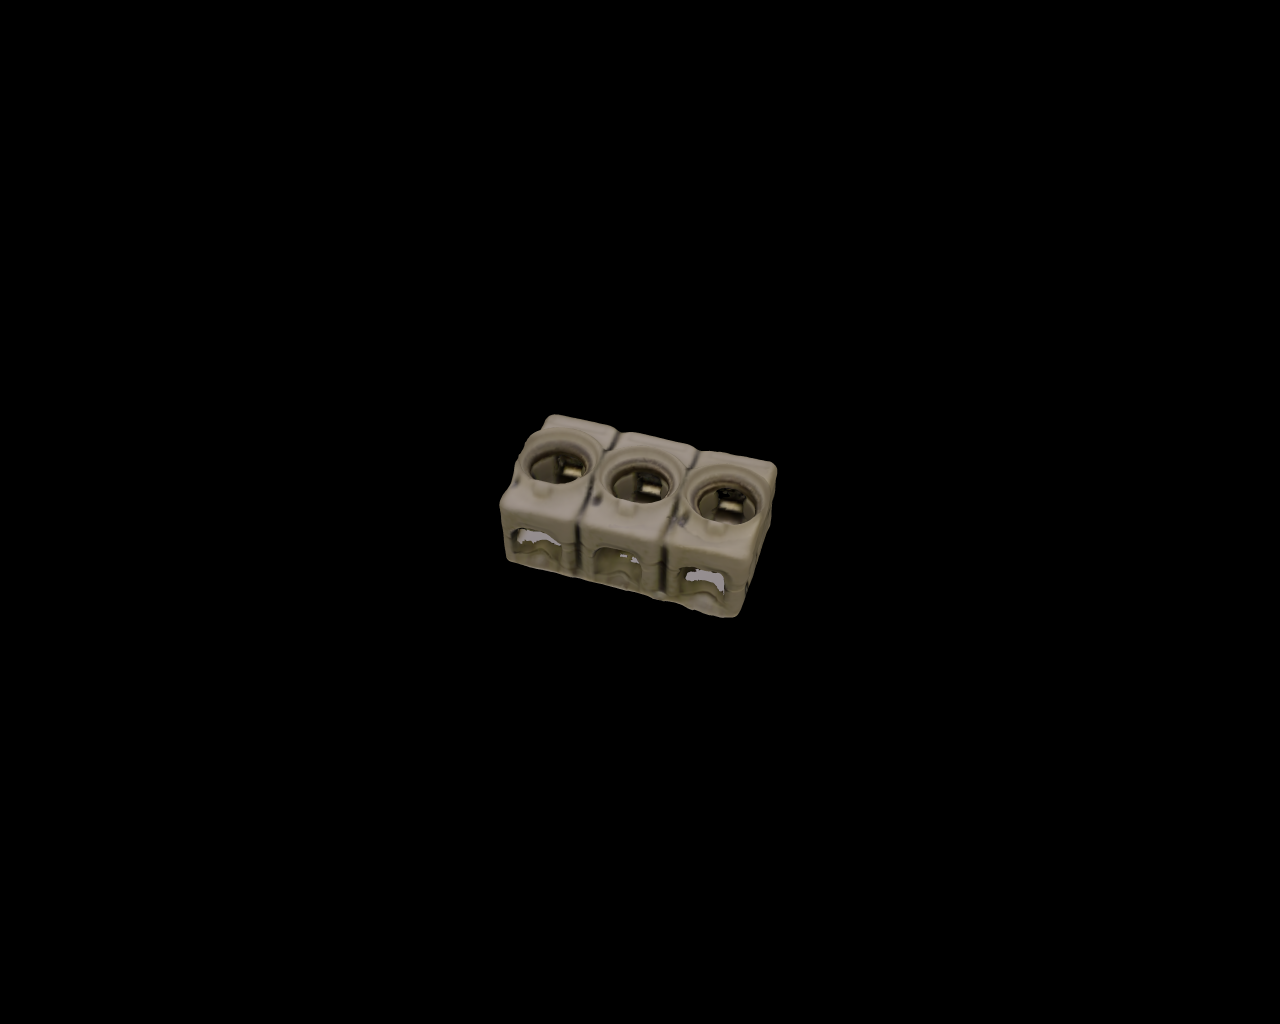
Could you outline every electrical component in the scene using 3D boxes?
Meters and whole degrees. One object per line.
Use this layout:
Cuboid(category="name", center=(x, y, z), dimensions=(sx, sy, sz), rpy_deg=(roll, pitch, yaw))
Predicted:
Cuboid(category="electrical component", center=(0.001, -0.003, 0.650), dimensions=(0.150, 0.061, 0.090), rpy_deg=(13, 47, 12))
